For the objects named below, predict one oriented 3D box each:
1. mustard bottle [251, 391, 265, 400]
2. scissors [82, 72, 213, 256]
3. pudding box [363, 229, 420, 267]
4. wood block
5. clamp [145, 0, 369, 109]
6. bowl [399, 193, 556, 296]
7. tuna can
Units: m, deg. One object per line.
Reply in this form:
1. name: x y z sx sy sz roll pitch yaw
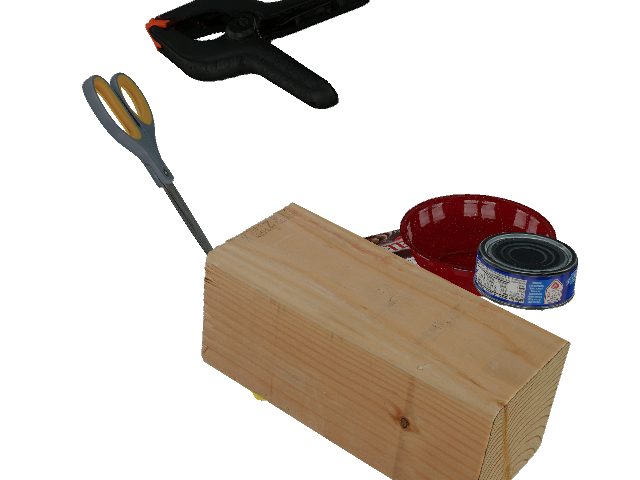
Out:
1. mustard bottle: -0.052 0.081 1.146 0.058 0.096 0.191 0 28 -3
2. scissors: -0.147 -0.075 0.983 0.016 0.201 0.096 -27 27 20
3. pudding box: 0.097 0.023 1.530 0.113 0.039 0.090 -15 26 -21
4. wood block: 0.033 0.069 0.656 0.206 0.091 0.090 28 40 28
5. clamp: -0.044 -0.159 0.799 0.172 0.120 0.039 15 -35 21
6. bowl: 0.162 0.012 1.119 0.162 0.055 0.162 0 31 0
7. tuna can: 0.174 0.024 0.905 0.086 0.034 0.086 2 25 -1
